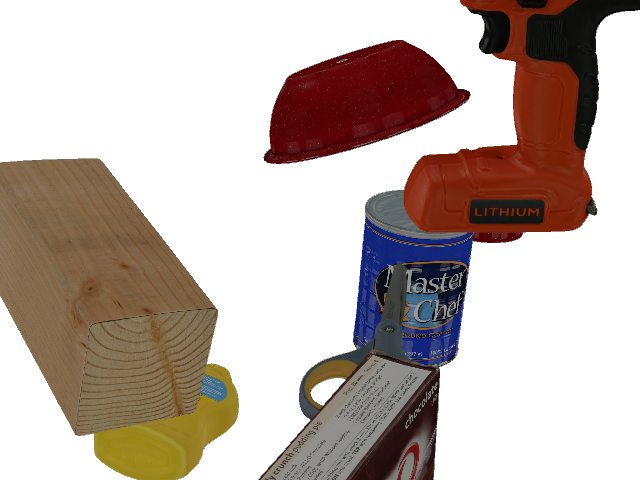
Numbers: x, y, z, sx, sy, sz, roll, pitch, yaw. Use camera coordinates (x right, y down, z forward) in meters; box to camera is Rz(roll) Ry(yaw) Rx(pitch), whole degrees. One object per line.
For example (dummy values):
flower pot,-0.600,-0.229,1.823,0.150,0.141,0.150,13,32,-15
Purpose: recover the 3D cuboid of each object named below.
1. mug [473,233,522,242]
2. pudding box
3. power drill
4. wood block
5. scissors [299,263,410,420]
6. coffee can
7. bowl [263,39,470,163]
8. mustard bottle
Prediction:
mug,0.199,-0.048,1.201,0.117,0.081,0.093,-9,19,-31
pudding box,0.012,0.114,0.456,0.039,0.090,0.113,15,35,24
power drill,0.090,-0.094,0.565,0.184,0.188,0.057,1,35,-5
wood block,-0.163,0.030,0.753,0.090,0.091,0.206,-6,34,-34
scissors,0.028,0.069,0.722,0.096,0.016,0.202,0,30,-7
coffee can,0.087,0.036,1.001,0.103,0.140,0.103,4,24,-2
bowl,0.026,-0.109,0.795,0.162,0.055,0.162,-18,13,4
mustard bottle,-0.133,0.165,1.037,0.096,0.058,0.191,7,18,17
